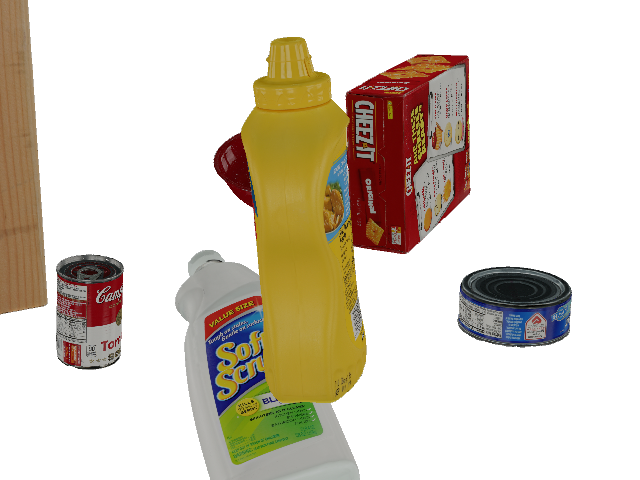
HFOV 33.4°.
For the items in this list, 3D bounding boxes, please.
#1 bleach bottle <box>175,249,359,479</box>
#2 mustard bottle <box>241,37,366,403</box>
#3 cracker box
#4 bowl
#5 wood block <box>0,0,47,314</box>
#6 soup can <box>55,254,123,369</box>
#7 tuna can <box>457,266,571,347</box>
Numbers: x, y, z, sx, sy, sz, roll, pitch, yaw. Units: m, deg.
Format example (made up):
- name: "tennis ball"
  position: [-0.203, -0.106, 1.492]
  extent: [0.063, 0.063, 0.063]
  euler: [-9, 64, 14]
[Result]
- name: "bleach bottle"
  position: [-0.059, 0.097, 0.783]
  extent: [0.102, 0.068, 0.251]
  euler: [-16, 43, -13]
- name: "mustard bottle"
  position: [-0.009, -0.014, 0.584]
  extent: [0.058, 0.192, 0.096]
  euler: [-1, 20, 10]
- name: "cracker box"
  position: [0.097, -0.099, 1.135]
  extent: [0.072, 0.164, 0.213]
  euler: [6, 21, 24]
- name: "bowl"
  position: [-0.045, -0.078, 1.276]
  extent: [0.162, 0.055, 0.162]
  euler: [-2, 35, 1]
- name: "wood block"
  position: [-0.214, -0.065, 0.601]
  extent: [0.090, 0.206, 0.090]
  euler: [-10, 27, -28]
- name: "soup can"
  position: [-0.240, 0.074, 1.107]
  extent: [0.068, 0.102, 0.068]
  euler: [5, 20, -2]
- name: "tuna can"
  position: [0.149, 0.049, 0.819]
  extent: [0.086, 0.034, 0.086]
  euler: [0, 19, 0]
